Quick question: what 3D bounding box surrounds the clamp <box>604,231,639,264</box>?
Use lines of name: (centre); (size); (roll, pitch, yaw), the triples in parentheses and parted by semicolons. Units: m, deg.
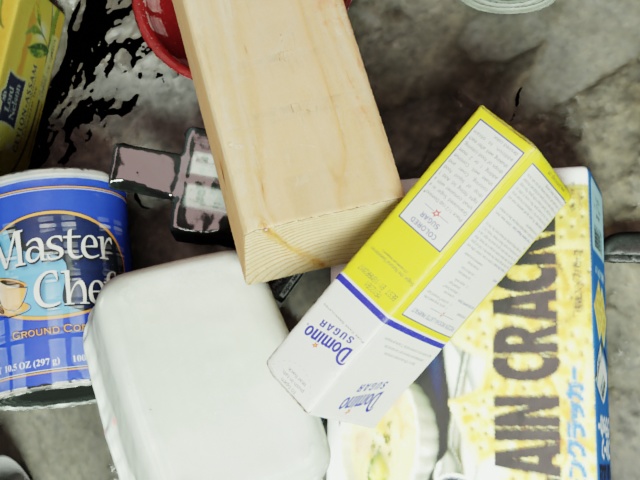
clamp: (0.254, 0.008, 0.631); (0.171, 0.039, 0.120); (-39, 75, 5)

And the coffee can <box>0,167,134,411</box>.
coffee can: (-0.172, 0.035, 0.702); (0.103, 0.102, 0.140); (-11, 76, 12)

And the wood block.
wood block: (-0.026, -0.091, 0.621); (0.090, 0.091, 0.206); (-13, 71, -8)

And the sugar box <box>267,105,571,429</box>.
sugar box: (0.055, 0.020, 0.573); (0.176, 0.093, 0.048); (-48, 62, 7)

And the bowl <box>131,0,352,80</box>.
bowl: (-0.046, -0.174, 0.738); (0.162, 0.055, 0.162); (-3, 78, 14)

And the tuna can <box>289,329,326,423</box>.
tuna can: (-0.037, 0.096, 0.690); (0.086, 0.033, 0.086); (-3, 78, 14)

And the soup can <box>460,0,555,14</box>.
soup can: (0.124, -0.207, 0.694); (0.068, 0.068, 0.102); (2, 80, 15)

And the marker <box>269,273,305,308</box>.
marker: (-0.005, 0.001, 0.709); (0.020, 0.020, 0.121); (37, 89, 18)
